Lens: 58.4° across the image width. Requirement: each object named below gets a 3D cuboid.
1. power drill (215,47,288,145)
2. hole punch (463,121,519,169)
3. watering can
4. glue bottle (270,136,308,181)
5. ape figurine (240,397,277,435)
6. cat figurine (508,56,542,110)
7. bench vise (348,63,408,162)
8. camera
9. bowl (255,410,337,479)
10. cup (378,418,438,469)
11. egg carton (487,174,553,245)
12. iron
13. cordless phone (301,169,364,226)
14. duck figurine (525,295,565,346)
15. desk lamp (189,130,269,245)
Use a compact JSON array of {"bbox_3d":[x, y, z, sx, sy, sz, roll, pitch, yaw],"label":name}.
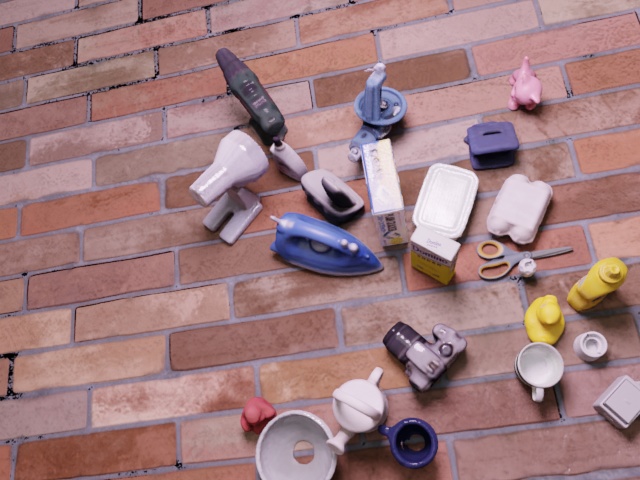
[{"bbox_3d":[-0.152,-0.322,1.354,0.075,0.209,0.229,-37,69,-2],"label":"power drill"},{"bbox_3d":[0.382,-0.222,1.280,0.108,0.091,0.101,-7,71,9],"label":"hole punch"},{"bbox_3d":[0.074,0.329,1.106,0.100,0.194,0.173,5,73,13],"label":"watering can"},{"bbox_3d":[-0.081,-0.195,1.318,0.078,0.173,0.037,28,79,18],"label":"glue bottle"},{"bbox_3d":[-0.133,0.363,1.190,0.077,0.092,0.076,-11,70,8],"label":"ape figurine"},{"bbox_3d":[0.465,-0.351,1.292,0.067,0.118,0.128,2,73,12],"label":"cat figurine"},{"bbox_3d":[0.128,-0.277,1.279,0.121,0.220,0.207,7,74,13],"label":"bench vise"},{"bbox_3d":[0.206,0.217,1.167,0.136,0.101,0.143,41,84,20],"label":"camera"},{"bbox_3d":[-0.042,0.433,1.158,0.167,0.075,0.167,-3,72,10],"label":"bowl"},{"bbox_3d":[0.171,0.391,1.120,0.117,0.095,0.092,18,76,16],"label":"cup"},{"bbox_3d":[0.428,-0.067,1.233,0.107,0.069,0.150,22,78,17],"label":"egg carton"},{"bbox_3d":[0.011,0.004,1.252,0.257,0.142,0.119,17,76,16],"label":"iron"},{"bbox_3d":[0.018,-0.119,1.267,0.147,0.185,0.094,40,83,20],"label":"cordless phone"},{"bbox_3d":[0.454,0.159,1.145,0.077,0.086,0.104,10,74,14],"label":"duck figurine"},{"bbox_3d":[-0.200,-0.119,1.294,0.117,0.214,0.203,34,82,19],"label":"desk lamp"}]
